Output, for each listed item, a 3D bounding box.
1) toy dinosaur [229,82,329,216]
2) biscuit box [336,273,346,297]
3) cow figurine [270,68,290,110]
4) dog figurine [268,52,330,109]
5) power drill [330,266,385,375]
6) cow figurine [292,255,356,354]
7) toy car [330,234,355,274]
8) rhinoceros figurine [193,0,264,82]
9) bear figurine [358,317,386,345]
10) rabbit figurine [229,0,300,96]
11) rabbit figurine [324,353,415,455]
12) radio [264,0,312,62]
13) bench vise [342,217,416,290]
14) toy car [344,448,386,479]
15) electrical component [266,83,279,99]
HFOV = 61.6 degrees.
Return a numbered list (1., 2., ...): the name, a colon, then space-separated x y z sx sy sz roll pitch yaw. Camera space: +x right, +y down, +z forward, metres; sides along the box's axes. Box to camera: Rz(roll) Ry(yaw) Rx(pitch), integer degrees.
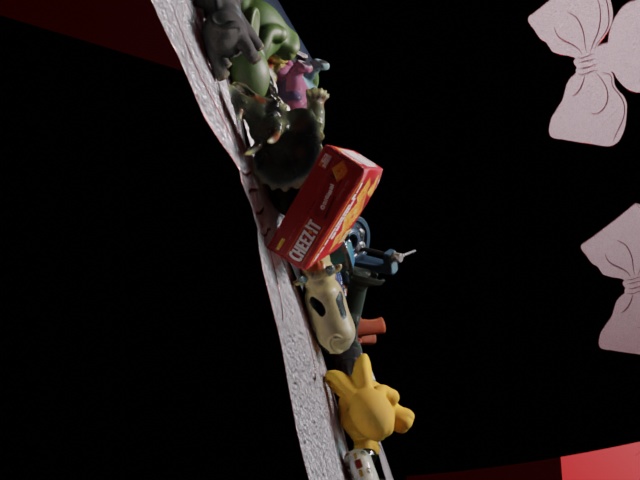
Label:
1. toy dinosaur: -0.046 -0.110 0.902 0.404 0.131 0.192 82 11 -59
2. biscuit box: -0.003 0.042 1.070 0.062 0.059 0.203 111 -32 -56
3. cow figurine: -0.104 -0.267 1.051 0.098 0.068 0.167 25 44 -78
4. dog figurine: -0.077 -0.297 1.172 0.108 0.192 0.219 -37 150 -58
5. power drill: 0.071 0.164 1.085 0.232 0.086 0.207 -121 -142 -77
6. cow figurine: 0.007 0.101 0.917 0.127 0.085 0.194 -144 -143 -85
7. toy car: -0.002 -0.003 1.003 0.109 0.103 0.162 76 -9 -56
8. rhinoceros figurine: -0.136 -0.303 0.763 0.112 0.073 0.190 57 14 -36
9. bear figurine: 0.081 0.174 1.414 0.120 0.132 0.196 113 -27 -52
10. rabbit figurine: -0.109 -0.321 0.905 0.159 0.121 0.170 62 26 -57
11. rabbit figurine: 0.084 0.272 0.885 0.173 0.122 0.162 77 -12 -80
12. radio: -0.103 -0.455 1.253 0.229 0.073 0.131 55 35 -33
13. bench vise: 0.086 0.040 1.209 0.241 0.129 0.223 12 -61 41
14. toy car: 0.083 0.400 0.854 0.074 0.056 0.201 -112 -177 -49
15. electrical component: -0.104 -0.241 0.970 0.045 0.078 0.102 37 21 -40
